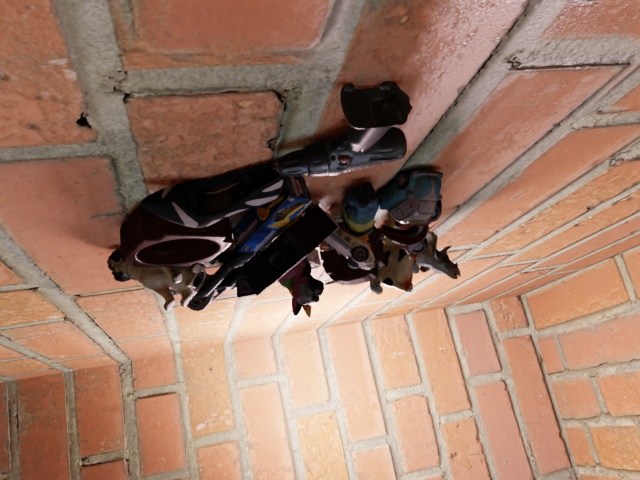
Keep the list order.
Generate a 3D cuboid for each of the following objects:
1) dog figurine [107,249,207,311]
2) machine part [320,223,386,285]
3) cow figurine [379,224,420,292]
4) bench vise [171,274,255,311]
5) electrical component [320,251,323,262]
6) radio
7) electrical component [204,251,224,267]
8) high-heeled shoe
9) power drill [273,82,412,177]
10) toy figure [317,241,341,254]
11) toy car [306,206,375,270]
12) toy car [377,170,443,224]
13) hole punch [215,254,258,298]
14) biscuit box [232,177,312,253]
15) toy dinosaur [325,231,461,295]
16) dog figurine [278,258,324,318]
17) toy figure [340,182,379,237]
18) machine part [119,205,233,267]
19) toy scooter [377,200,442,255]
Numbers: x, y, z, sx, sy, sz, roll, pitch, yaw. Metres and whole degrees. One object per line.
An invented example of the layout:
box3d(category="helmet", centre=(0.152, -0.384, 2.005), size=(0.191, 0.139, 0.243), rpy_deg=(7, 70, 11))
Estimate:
box3d(category="dog figurine", centre=(-0.388, 0.067, 1.288), size=(0.191, 0.121, 0.172), rpy_deg=(27, -172, 17))
box3d(category="machine part", centre=(0.083, 0.031, 1.389), size=(0.179, 0.179, 0.056), rpy_deg=(-16, 160, 15))
box3d(category="cow figurine", centre=(0.210, 0.036, 1.484), size=(0.127, 0.194, 0.085), rpy_deg=(13, -170, 11))
box3d(category="bench vise", centre=(-0.326, 0.127, 1.506), size=(0.224, 0.129, 0.240), rpy_deg=(-20, 169, 29))
box3d(category="electrical component", centre=(0.068, 0.034, 1.575), size=(0.134, 0.058, 0.114), rpy_deg=(-15, 161, 10))
box3d(category="radio", centre=(-0.075, 0.028, 1.192), size=(0.229, 0.073, 0.131), rpy_deg=(-42, -179, 41))
box3d(category="electrical component", centre=(-0.305, 0.044, 1.370), size=(0.075, 0.048, 0.119), rpy_deg=(3, 158, -39))
box3d(category="high-heeled shoe", centre=(-0.184, -0.089, 0.970), size=(0.249, 0.086, 0.145), rpy_deg=(-7, 161, -33))
box3d(category="power drill", centre=(0.047, -0.165, 0.876), size=(0.232, 0.086, 0.207), rpy_deg=(-9, 159, -14))
box3d(category="toy figure", centre=(-0.003, -0.005, 1.328), size=(0.155, 0.064, 0.058), rpy_deg=(10, -148, 12))
box3d(category="toy car", centre=(0.046, -0.001, 1.252), size=(0.056, 0.202, 0.073), rpy_deg=(-51, 175, -16))
box3d(category="toy car", centre=(0.202, -0.086, 1.196), size=(0.109, 0.103, 0.161), rpy_deg=(2, 157, -36))
box3d(category="hole punch", centre=(-0.205, 0.090, 1.423), size=(0.092, 0.116, 0.142), rpy_deg=(32, 152, -27))
box3d(category="biscuit box", centre=(-0.103, -0.049, 1.101), size=(0.059, 0.063, 0.202), rpy_deg=(8, 141, -41))
box3d(category="toy dinosaur", centre=(0.218, 0.062, 1.649), size=(0.405, 0.192, 0.131), rpy_deg=(-1, 126, 24))
box3d(category="dog figurine", centre=(-0.084, 0.104, 1.424), size=(0.192, 0.219, 0.108), rpy_deg=(-20, 158, 23))
box3d(category="toy figure", centre=(0.090, -0.064, 1.213), size=(0.082, 0.089, 0.180), rpy_deg=(-5, 165, -6))
box3d(category="machine part", centre=(-0.303, -0.012, 1.129), size=(0.201, 0.087, 0.201), rpy_deg=(1, 158, -37))
box3d(category="toy scooter", centre=(0.215, -0.041, 1.324), size=(0.135, 0.075, 0.183), rpy_deg=(3, 126, -12))
